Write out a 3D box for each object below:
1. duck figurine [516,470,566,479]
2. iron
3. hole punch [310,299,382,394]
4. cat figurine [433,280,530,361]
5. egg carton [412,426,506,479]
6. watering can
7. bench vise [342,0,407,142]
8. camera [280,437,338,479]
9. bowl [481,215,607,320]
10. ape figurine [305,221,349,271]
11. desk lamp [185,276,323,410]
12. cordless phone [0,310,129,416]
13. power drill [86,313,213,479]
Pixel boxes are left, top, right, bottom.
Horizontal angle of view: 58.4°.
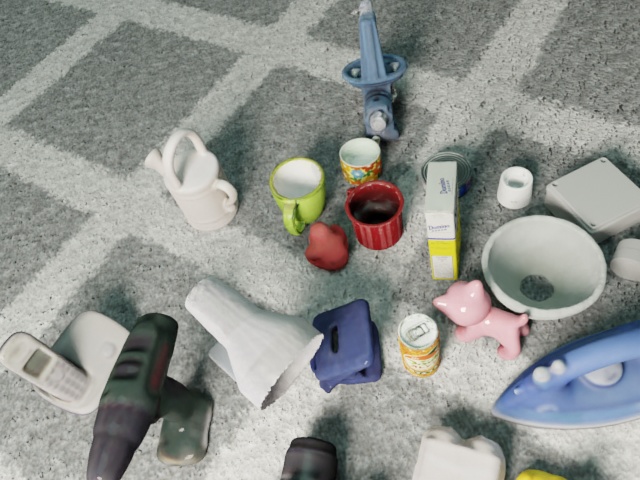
[{"bbox_3d":[0.274,0.306,0.658,0.077,0.086,0.104,-42,58,-16],"label":"duck figurine"},{"bbox_3d":[0.339,0.160,0.708,0.258,0.142,0.118,-17,54,1],"label":"iron"},{"bbox_3d":[0.033,0.149,0.814,0.101,0.091,0.108,-8,55,7],"label":"hole punch"},{"bbox_3d":[0.224,0.099,0.789,0.127,0.118,0.067,17,62,22],"label":"cat figurine"},{"bbox_3d":[0.163,0.307,0.692,0.107,0.069,0.150,9,59,18],"label":"egg carton"},{"bbox_3d":[-0.222,-0.109,0.982,0.172,0.194,0.101,0,56,12],"label":"watering can"},{"bbox_3d":[0.108,-0.298,1.022,0.121,0.220,0.207,-21,54,-2],"label":"bench vise"},{"bbox_3d":[-0.004,0.317,0.702,0.143,0.101,0.137,2,57,14],"label":"camera"},{"bbox_3d":[0.317,0.051,0.828,0.167,0.075,0.167,-6,55,9],"label":"bowl"},{"bbox_3d":[0.008,0.003,0.918,0.078,0.092,0.076,-27,55,-6],"label":"ape figurine"},{"bbox_3d":[-0.089,0.143,0.770,0.202,0.214,0.118,32,68,29],"label":"desk lamp"},{"bbox_3d":[-0.368,0.160,0.837,0.094,0.185,0.148,13,60,21],"label":"cordless phone"},{"bbox_3d":[-0.213,0.223,0.746,0.075,0.209,0.229,-5,55,9],"label":"power drill"}]
